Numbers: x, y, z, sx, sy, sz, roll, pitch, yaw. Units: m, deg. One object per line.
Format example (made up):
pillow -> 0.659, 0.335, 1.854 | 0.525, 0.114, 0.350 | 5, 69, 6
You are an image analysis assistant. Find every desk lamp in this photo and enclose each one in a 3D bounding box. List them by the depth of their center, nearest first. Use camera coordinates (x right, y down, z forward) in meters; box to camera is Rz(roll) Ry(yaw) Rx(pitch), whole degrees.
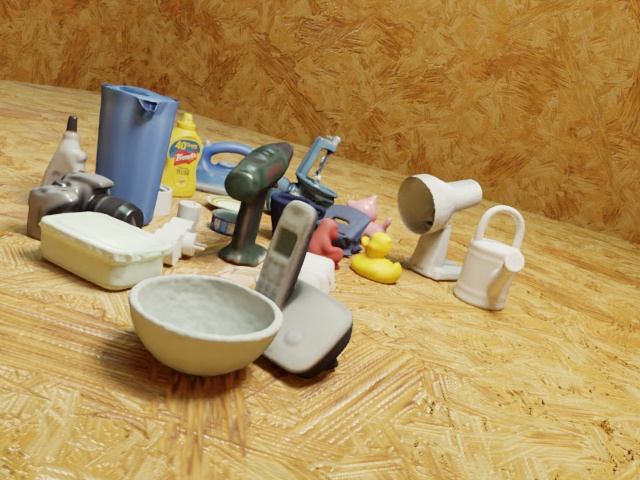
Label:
desk lamp -> 0.251, -0.030, 1.206 | 0.204, 0.213, 0.117 | 4, 18, -35

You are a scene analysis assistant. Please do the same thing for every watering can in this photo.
watering can -> 0.336, 0.031, 1.096 | 0.101, 0.194, 0.172 | 6, 17, -29

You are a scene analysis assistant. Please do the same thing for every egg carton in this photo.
egg carton -> -0.035, 0.062, 0.872 | 0.107, 0.069, 0.150 | 16, 15, 6

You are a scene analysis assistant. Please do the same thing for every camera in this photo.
camera -> -0.362, -0.049, 0.912 | 0.136, 0.101, 0.143 | 18, 15, 13

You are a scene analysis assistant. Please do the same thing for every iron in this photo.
iron -> -0.248, -0.194, 1.487 | 0.259, 0.141, 0.118 | 8, 16, -22

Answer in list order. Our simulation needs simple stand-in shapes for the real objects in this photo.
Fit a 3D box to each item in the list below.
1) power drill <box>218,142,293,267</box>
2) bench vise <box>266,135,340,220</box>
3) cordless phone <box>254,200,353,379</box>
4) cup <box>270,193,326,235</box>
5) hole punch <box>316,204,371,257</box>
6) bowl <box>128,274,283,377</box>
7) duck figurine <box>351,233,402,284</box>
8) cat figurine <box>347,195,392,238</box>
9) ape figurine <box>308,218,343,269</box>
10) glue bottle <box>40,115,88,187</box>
power drill -> -0.112, -0.068, 1.011 | 0.075, 0.208, 0.230 | 16, 15, 8
bench vise -> -0.036, -0.154, 1.386 | 0.208, 0.220, 0.121 | 5, 17, -31
cordless phone -> -0.021, 0.055, 0.679 | 0.147, 0.185, 0.094 | 25, 18, 37
cup -> -0.052, -0.039, 1.186 | 0.118, 0.095, 0.091 | 12, 15, -9
hole punch -> 0.044, -0.024, 1.228 | 0.108, 0.091, 0.101 | 21, 16, 26
bowl -> -0.128, 0.101, 0.627 | 0.167, 0.075, 0.167 | 13, 14, -3
duck figurine -> 0.115, 0.030, 1.105 | 0.104, 0.086, 0.078 | 25, 18, 35
cat figurine -> 0.114, -0.045, 1.322 | 0.067, 0.118, 0.127 | 0, 20, -44
ape figurine -> 0.010, 0.004, 1.090 | 0.076, 0.092, 0.077 | 8, 16, -22
glue bottle -> -0.442, -0.132, 1.004 | 0.078, 0.173, 0.037 | 14, 14, -1
